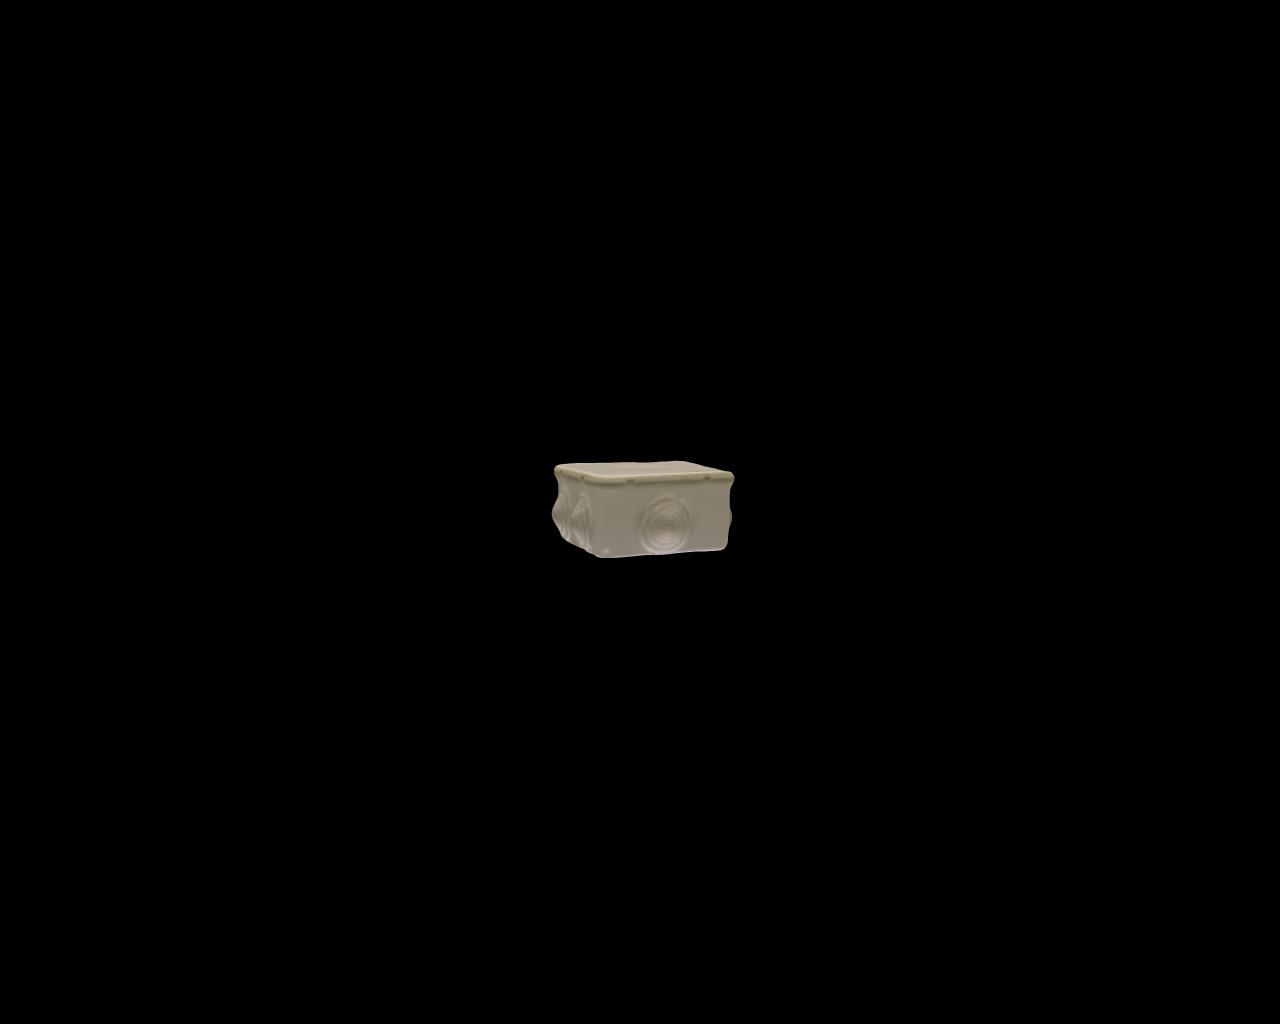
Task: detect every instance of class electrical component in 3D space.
[{"bbox_3d":[0.001,-0.003,0.650,0.100,0.048,0.100,-3,8,-19],"label":"electrical component"}]
